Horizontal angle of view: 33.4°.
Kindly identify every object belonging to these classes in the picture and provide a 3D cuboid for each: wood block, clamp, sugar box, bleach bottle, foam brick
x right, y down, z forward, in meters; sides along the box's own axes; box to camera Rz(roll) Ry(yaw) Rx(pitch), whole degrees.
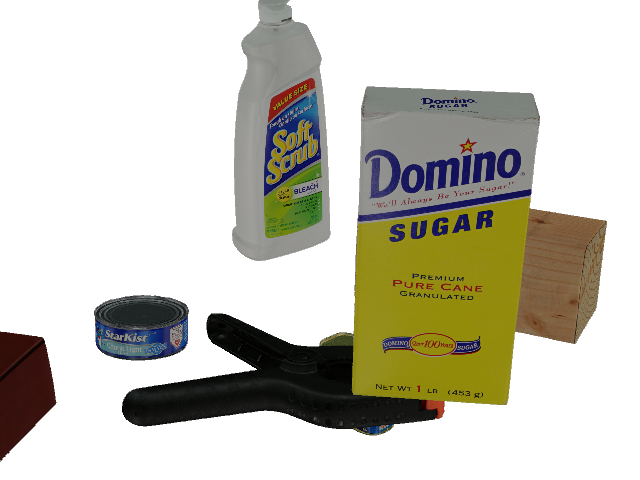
[{"bbox_3d":[0.143,0.017,0.970,0.206,0.090,0.090,10,21,23],"label":"wood block"},{"bbox_3d":[-0.016,0.094,0.758,0.210,0.036,0.164,3,19,9],"label":"clamp"},{"bbox_3d":[0.066,0.006,0.592,0.093,0.176,0.048,2,29,5],"label":"sugar box"},{"bbox_3d":[-0.044,-0.110,1.040,0.102,0.251,0.068,-16,31,-22],"label":"bleach bottle"},{"bbox_3d":[-0.214,0.100,0.679,0.053,0.051,0.078,6,29,22],"label":"foam brick"}]

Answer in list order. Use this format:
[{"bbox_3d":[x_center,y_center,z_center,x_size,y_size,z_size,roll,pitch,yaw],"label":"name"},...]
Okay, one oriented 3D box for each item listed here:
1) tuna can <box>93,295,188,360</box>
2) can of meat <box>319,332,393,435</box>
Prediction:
[{"bbox_3d":[-0.164,0.080,0.979,0.086,0.034,0.086,2,16,-1],"label":"tuna can"},{"bbox_3d":[0.044,0.167,1.234,0.102,0.084,0.057,24,30,36],"label":"can of meat"}]
